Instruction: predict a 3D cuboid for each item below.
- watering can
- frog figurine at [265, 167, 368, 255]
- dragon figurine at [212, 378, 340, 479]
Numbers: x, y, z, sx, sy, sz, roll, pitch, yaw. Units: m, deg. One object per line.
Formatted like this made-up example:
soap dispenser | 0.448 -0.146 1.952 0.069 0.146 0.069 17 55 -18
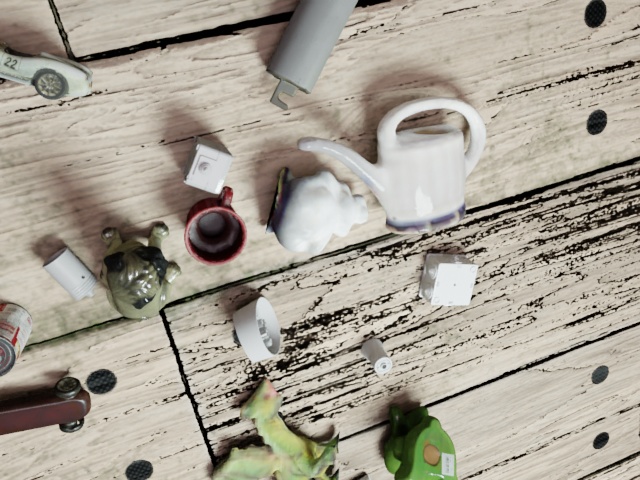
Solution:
watering can | 0.132 -0.110 0.841 0.350 0.105 0.221 -17 112 -21
frog figurine | 0.003 -0.042 0.826 0.159 0.122 0.138 13 85 -9
dragon figurine | -0.082 0.456 0.980 0.243 0.123 0.405 3 104 1
